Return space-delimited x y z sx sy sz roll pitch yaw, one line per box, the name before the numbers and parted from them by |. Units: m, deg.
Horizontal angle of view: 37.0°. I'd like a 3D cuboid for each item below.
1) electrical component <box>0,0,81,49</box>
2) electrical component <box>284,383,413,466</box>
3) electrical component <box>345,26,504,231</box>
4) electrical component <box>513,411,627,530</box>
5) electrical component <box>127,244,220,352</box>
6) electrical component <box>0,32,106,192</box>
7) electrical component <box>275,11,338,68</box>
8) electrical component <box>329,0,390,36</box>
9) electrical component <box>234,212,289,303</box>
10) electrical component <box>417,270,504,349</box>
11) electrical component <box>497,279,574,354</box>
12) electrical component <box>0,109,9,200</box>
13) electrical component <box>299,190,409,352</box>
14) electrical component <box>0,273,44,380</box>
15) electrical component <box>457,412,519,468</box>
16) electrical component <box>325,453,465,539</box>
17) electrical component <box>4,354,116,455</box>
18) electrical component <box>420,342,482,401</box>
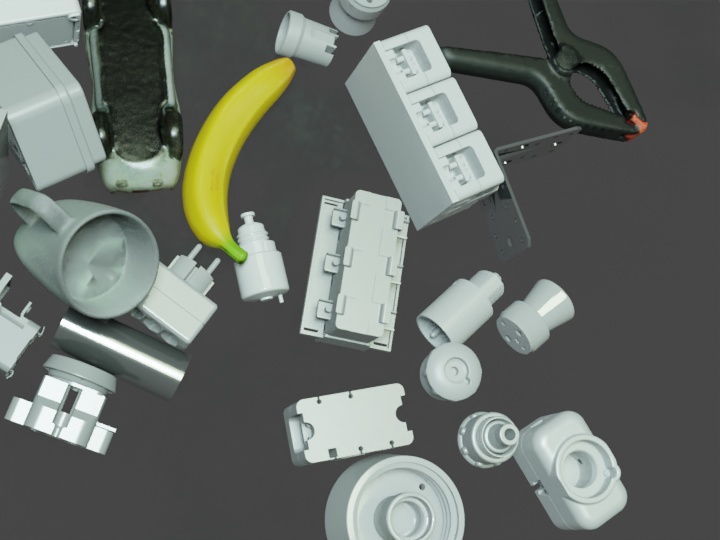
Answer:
electrical component | -0.280 -0.212 0.866 0.096 0.062 0.061 -15 81 -20
electrical component | -0.011 0.126 0.868 0.089 0.056 0.050 -8 79 -18
electrical component | 0.057 -0.123 0.932 0.062 0.089 0.150 -24 85 -21
electrical component | 0.179 0.170 0.913 0.054 0.059 0.095 -29 87 -21
electrical component | -0.143 0.014 0.860 0.066 0.047 0.076 38 69 -5
electrical component | -0.247 -0.123 0.822 0.057 0.078 0.113 -27 46 -18
electrical component | -0.047 -0.202 0.948 0.046 0.040 0.040 15 73 -19
electrical component | 0.000 -0.241 0.963 0.045 0.055 0.045 4 76 -16
electrical component | -0.085 -0.009 0.887 0.040 0.040 0.078 -10 79 -19
electrical component | 0.092 0.031 0.930 0.081 0.043 0.043 -41 91 -21
electrical component | 0.154 0.041 0.945 0.055 0.045 0.045 -38 90 -21
electrical component | -0.299 -0.060 0.776 0.062 0.150 0.089 19 72 -12
electrical component | 0.000 0.000 0.899 0.079 0.063 0.121 13 73 -14
electrical component | -0.279 0.047 0.814 0.064 0.042 0.081 35 70 -8
electrical component | 0.113 0.140 0.899 0.048 0.062 0.048 4 76 -16
electrical component | 0.032 0.199 0.860 0.108 0.060 0.108 4 75 -16
electrical component | -0.219 0.099 0.811 0.078 0.058 0.057 23 74 -10
electrical component | 0.070 0.088 0.899 0.048 0.062 0.048 4 76 -15
